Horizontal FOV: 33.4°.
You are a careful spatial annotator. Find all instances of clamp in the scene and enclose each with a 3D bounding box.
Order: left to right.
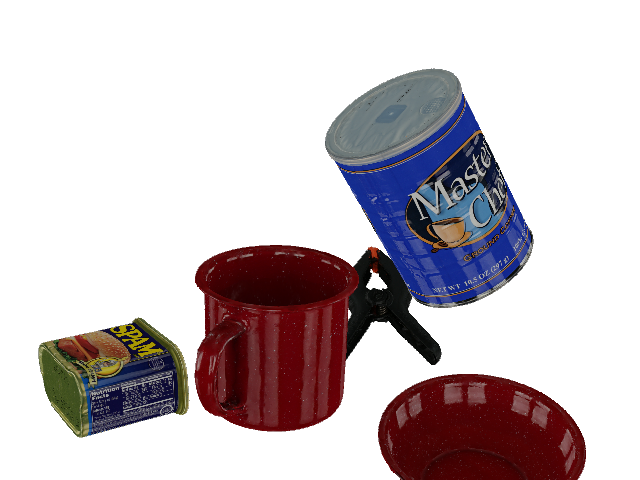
[{"bbox_3d":[0.075,0.077,1.187,0.120,0.171,0.039,7,-42,2],"label":"clamp"}]

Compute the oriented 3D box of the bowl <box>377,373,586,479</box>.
[{"bbox_3d":[0.126,0.176,0.849,0.162,0.055,0.162,0,31,0],"label":"bowl"}]

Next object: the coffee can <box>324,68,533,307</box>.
[{"bbox_3d":[0.080,-0.037,0.768,0.103,0.140,0.103,-24,30,14],"label":"coffee can"}]

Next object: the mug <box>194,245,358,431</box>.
[{"bbox_3d":[-0.032,0.060,0.609,0.093,0.081,0.117,13,24,26],"label":"mug"}]

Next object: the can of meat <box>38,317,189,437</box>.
[{"bbox_3d":[-0.161,0.104,0.820,0.083,0.057,0.102,-12,20,-30],"label":"can of meat"}]
